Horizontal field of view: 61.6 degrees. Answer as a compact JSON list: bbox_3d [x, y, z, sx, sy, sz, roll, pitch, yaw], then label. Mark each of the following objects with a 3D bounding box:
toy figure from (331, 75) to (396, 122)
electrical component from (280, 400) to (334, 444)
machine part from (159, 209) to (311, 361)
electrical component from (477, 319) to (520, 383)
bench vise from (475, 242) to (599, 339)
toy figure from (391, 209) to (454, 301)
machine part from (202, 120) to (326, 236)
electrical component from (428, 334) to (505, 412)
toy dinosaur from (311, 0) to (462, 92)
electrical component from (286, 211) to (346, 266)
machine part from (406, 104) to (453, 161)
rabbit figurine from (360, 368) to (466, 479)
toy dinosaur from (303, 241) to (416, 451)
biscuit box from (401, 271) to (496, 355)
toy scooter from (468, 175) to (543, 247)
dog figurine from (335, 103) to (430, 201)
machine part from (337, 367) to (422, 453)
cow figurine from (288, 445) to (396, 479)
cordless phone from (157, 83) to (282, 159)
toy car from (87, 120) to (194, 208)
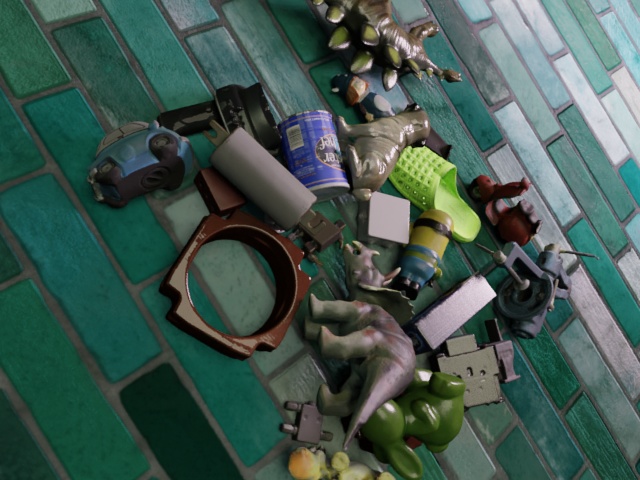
[{"bbox_3d":[0.090,-0.279,1.073,0.154,0.058,0.064,42,23,-9],"label":"toy figure"},{"bbox_3d":[-0.018,0.297,0.876,0.094,0.021,0.063,20,68,-20],"label":"electrical component"},{"bbox_3d":[-0.132,0.071,0.848,0.201,0.087,0.201,34,64,-16],"label":"machine part"},{"bbox_3d":[0.336,0.216,1.044,0.048,0.075,0.119,-9,84,-29],"label":"electrical component"},{"bbox_3d":[0.426,0.073,1.091,0.240,0.129,0.223,40,81,-32],"label":"bench vise"},{"bbox_3d":[0.200,0.024,1.022,0.082,0.089,0.180,41,60,-20],"label":"toy figure"},{"bbox_3d":[-0.091,-0.095,0.856,0.243,0.079,0.079,43,62,-8],"label":"machine part"},{"bbox_3d":[0.268,0.244,0.994,0.115,0.058,0.134,-12,81,-9],"label":"electrical component"},{"bbox_3d":[0.099,-0.423,1.068,0.471,0.105,0.198,25,55,-19],"label":"toy dinosaur"},{"bbox_3d":[-0.002,-0.004,0.959,0.078,0.045,0.102,35,57,19],"label":"electrical component"},{"bbox_3d":[0.221,-0.221,1.131,0.139,0.039,0.084,41,57,-9],"label":"machine part"},{"bbox_3d":[0.126,0.281,0.843,0.170,0.121,0.159,4,92,-29],"label":"rabbit figurine"},{"bbox_3d":[0.079,0.162,0.821,0.192,0.131,0.405,-1,32,-9],"label":"toy dinosaur"},{"bbox_3d":[0.245,0.138,1.025,0.203,0.059,0.063,-31,84,-30],"label":"biscuit box"},{"bbox_3d":[0.404,-0.069,1.122,0.075,0.135,0.184,-42,97,-31],"label":"toy scooter"},{"bbox_3d":[0.130,-0.160,0.992,0.191,0.121,0.172,-10,81,-11],"label":"dog figurine"},{"bbox_3d":[0.114,0.280,0.928,0.179,0.056,0.179,7,74,-25],"label":"machine part"},{"bbox_3d":[0.028,0.369,0.849,0.167,0.098,0.068,23,72,1],"label":"cow figurine"},{"bbox_3d":[-0.170,-0.182,0.915,0.184,0.089,0.146,-20,86,-18],"label":"cordless phone"},{"bbox_3d":[-0.283,-0.126,0.828,0.162,0.109,0.103,-26,66,-18],"label":"toy car"}]
